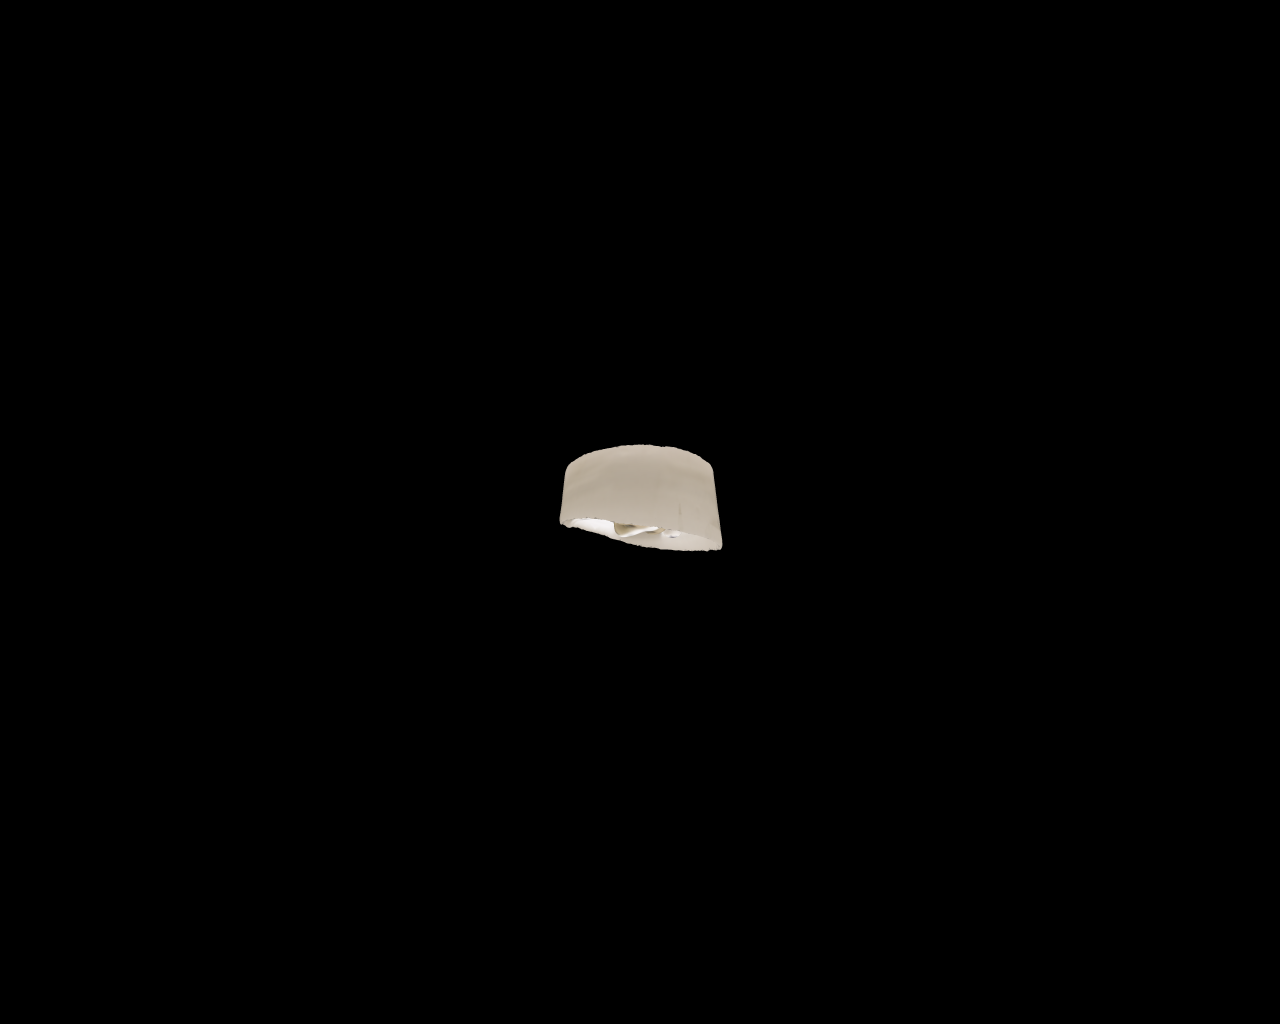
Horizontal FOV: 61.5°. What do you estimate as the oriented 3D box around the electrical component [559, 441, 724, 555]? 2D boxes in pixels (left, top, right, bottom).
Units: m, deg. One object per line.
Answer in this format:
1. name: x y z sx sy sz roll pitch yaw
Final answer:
1. electrical component: 0.001 -0.003 0.650 0.099 0.064 0.099 0 -18 0
